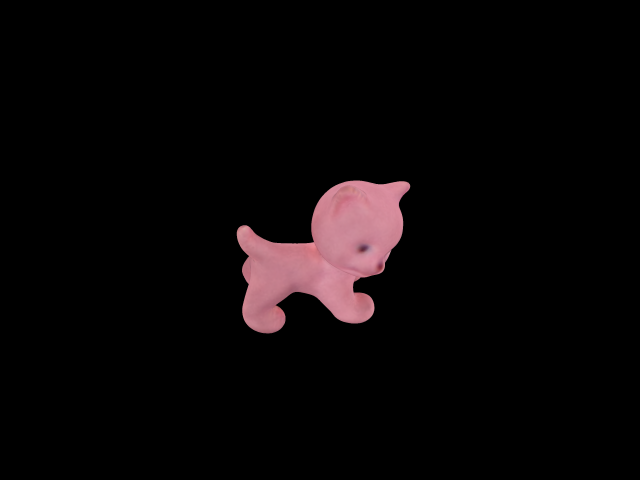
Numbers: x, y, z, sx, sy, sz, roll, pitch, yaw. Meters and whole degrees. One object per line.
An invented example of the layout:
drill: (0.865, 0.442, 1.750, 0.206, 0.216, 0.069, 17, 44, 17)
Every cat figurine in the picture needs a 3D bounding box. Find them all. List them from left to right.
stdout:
cat figurine: (0.004, 0.001, 0.400, 0.128, 0.118, 0.067, -7, 47, -6)
